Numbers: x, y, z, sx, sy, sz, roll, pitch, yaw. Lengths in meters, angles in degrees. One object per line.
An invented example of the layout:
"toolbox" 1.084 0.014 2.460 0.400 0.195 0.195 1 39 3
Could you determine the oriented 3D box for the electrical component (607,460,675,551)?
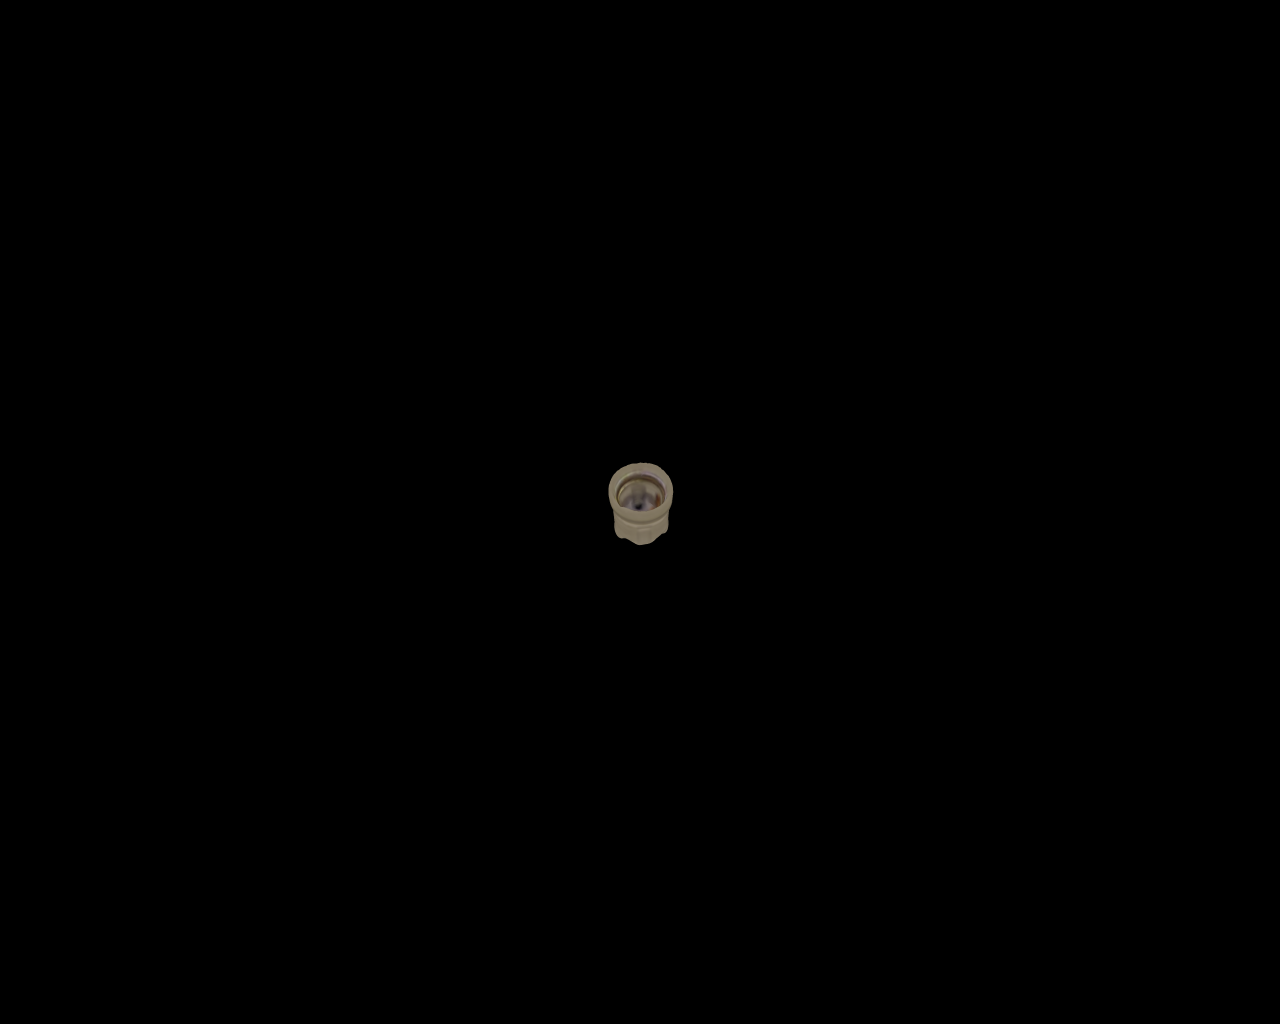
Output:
"electrical component" 0.001 -0.003 0.650 0.040 0.040 0.046 0 -34 0
